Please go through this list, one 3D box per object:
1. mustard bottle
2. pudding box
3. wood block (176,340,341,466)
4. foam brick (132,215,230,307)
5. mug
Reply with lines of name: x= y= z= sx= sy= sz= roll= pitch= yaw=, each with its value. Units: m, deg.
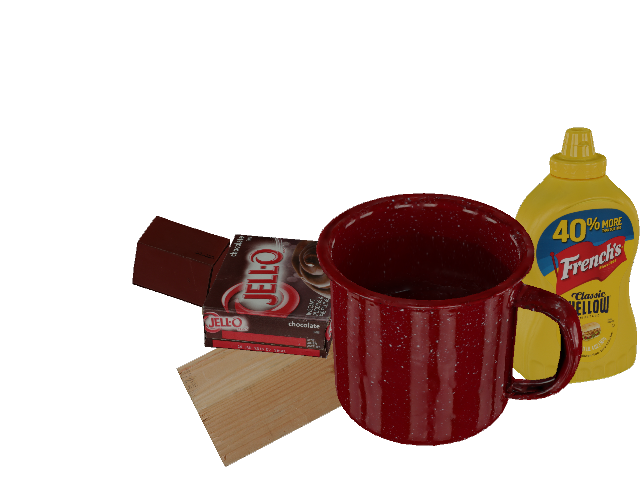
mustard bottle: x=0.194 y=0.010 z=0.809 sx=0.096 sy=0.192 sz=0.058 roll=-6 pitch=16 yaw=-11
pudding box: x=-0.031 y=0.039 z=0.782 sx=0.090 sy=0.039 sz=0.113 roll=5 pitch=27 yaw=6
wood block: x=-0.040 y=0.148 z=1.175 sx=0.206 sy=0.091 sz=0.090 roll=-26 pitch=30 yaw=-10
foam brick: x=-0.133 y=0.020 z=1.016 sx=0.078 sy=0.051 sz=0.053 roll=18 pitch=34 yaw=7
mug: x=0.057 y=0.038 z=0.472 sx=0.117 sy=0.081 sz=0.093 roll=10 pitch=33 yaw=20
